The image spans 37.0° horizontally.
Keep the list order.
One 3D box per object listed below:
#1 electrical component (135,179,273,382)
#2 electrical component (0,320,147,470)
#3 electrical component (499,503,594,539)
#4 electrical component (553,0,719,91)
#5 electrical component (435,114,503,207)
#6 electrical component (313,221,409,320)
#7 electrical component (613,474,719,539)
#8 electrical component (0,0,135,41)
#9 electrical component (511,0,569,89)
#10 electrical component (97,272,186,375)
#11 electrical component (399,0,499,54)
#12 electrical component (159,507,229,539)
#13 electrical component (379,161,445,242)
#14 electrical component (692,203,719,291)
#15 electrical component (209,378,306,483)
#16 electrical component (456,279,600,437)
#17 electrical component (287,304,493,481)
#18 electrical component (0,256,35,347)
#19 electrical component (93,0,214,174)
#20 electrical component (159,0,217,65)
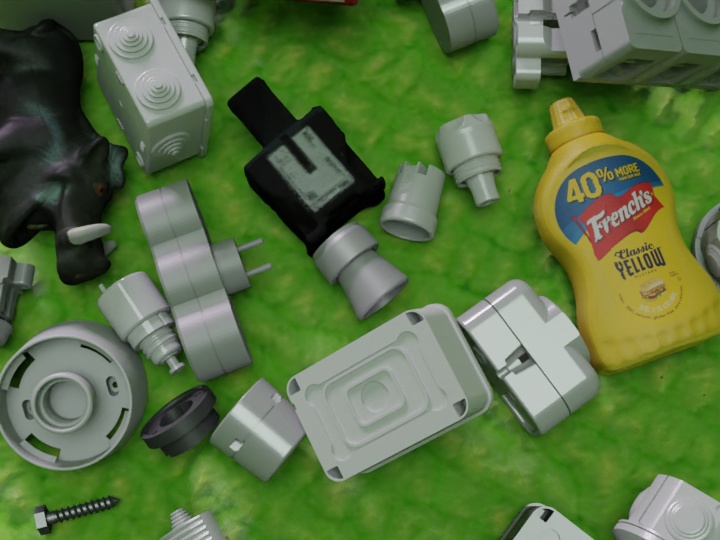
[{"bbox_3d":[-0.098,0.001,0.741,0.074,0.052,0.138,-20,79,-4],"label":"electrical component"},{"bbox_3d":[-0.196,0.085,0.730,0.099,0.064,0.099,0,91,-4],"label":"electrical component"},{"bbox_3d":[0.111,0.215,0.691,0.078,0.057,0.113,37,81,8],"label":"electrical component"},{"bbox_3d":[0.210,-0.179,0.737,0.150,0.062,0.089,-4,76,-34],"label":"electrical component"},{"bbox_3d":[0.081,-0.076,0.761,0.043,0.043,0.062,-17,80,-3],"label":"electrical component"},{"bbox_3d":[0.000,0.000,0.744,0.045,0.045,0.055,-39,80,-7],"label":"electrical component"},{"bbox_3d":[0.208,0.173,0.689,0.080,0.080,0.051,36,75,7],"label":"electrical component"},{"bbox_3d":[-0.221,-0.210,0.759,0.109,0.108,0.056,0,75,0],"label":"electrical component"},{"bbox_3d":[0.140,-0.170,0.774,0.057,0.058,0.078,1,78,3],"label":"electrical component"},{"bbox_3d":[-0.147,0.037,0.739,0.040,0.040,0.078,-36,80,-7],"label":"electrical component"},{"bbox_3d":[0.040,-0.221,0.788,0.074,0.052,0.138,-22,78,-5],"label":"electrical component"},{"bbox_3d":[-0.102,0.193,0.704,0.043,0.043,0.081,-29,79,-6],"label":"electrical component"},{"bbox_3d":[0.038,-0.049,0.758,0.040,0.040,0.046,15,73,3],"label":"electrical component"},{"bbox_3d":[0.276,-0.017,0.743,0.080,0.051,0.080,0,78,0],"label":"electrical component"},{"bbox_3d":[-0.065,0.108,0.717,0.047,0.055,0.055,39,81,4],"label":"electrical component"},{"bbox_3d":[0.115,0.057,0.727,0.059,0.053,0.095,-35,80,-7],"label":"electrical component"},{"bbox_3d":[0.021,0.079,0.700,0.113,0.057,0.078,-31,78,22],"label":"electrical component"},{"bbox_3d":[-0.262,0.022,0.741,0.066,0.048,0.055,4,70,1],"label":"electrical component"},{"bbox_3d":[-0.145,-0.124,0.745,0.048,0.099,0.099,-26,79,-18],"label":"electrical component"},{"bbox_3d":[-0.127,-0.176,0.784,0.043,0.043,0.062,2,79,1],"label":"electrical component"}]
